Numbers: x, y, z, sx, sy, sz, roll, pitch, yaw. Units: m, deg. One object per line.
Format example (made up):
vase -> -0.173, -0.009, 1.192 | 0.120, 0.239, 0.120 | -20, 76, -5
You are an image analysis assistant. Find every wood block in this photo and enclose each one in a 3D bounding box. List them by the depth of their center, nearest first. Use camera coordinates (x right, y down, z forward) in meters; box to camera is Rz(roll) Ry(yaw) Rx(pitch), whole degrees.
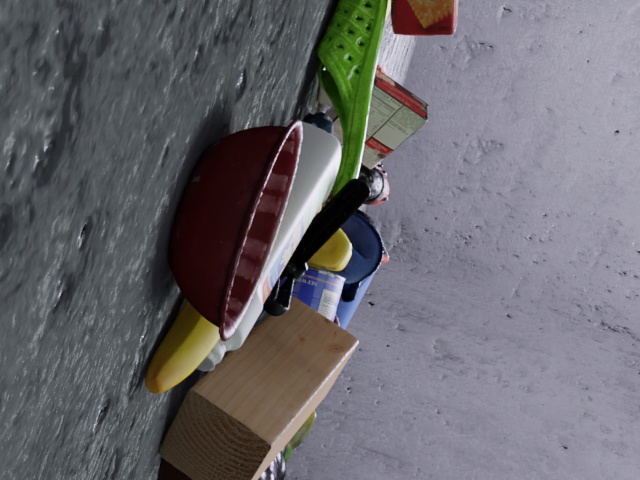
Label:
wood block -> -0.054, 0.148, 1.028 | 0.091, 0.090, 0.205 | -62, 170, 31

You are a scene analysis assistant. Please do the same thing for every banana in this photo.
banana -> -0.085, 0.030, 0.822 | 0.069, 0.037, 0.197 | 41, 61, -53

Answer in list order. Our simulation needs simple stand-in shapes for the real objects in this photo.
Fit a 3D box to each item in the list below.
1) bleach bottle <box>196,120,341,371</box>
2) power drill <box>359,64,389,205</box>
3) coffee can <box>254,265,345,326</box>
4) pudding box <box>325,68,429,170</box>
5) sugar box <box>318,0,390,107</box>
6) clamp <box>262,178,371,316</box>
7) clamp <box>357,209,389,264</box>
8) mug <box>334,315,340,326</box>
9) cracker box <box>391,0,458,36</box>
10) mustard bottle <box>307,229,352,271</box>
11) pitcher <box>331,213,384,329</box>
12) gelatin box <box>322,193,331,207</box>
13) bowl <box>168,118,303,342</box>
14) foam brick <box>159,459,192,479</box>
bleach bottle -> -0.056, 0.011, 0.938 | 0.103, 0.068, 0.250 | 109, 5, -53
power drill -> 0.063, -0.141, 1.457 | 0.184, 0.057, 0.187 | 14, 75, -84
coffee can -> -0.038, 0.098, 1.210 | 0.103, 0.103, 0.140 | 72, 33, -83
pudding box -> 0.065, -0.148, 1.314 | 0.114, 0.090, 0.039 | -42, -153, 35
sugar box -> 0.048, -0.248, 1.254 | 0.093, 0.048, 0.176 | 99, 10, -70
clamp -> -0.038, 0.033, 1.066 | 0.164, 0.036, 0.210 | -54, -172, -32
clamp -> 0.040, -0.032, 1.547 | 0.039, 0.172, 0.120 | -28, 140, -28
mug -> -0.034, 0.133, 1.384 | 0.093, 0.082, 0.117 | -5, 93, -42
cracker box -> 0.113, -0.330, 1.132 | 0.164, 0.072, 0.214 | -72, 164, -74
mustard bottle -> -0.008, 0.001, 1.271 | 0.058, 0.096, 0.191 | -62, 176, -2
pitcher -> -0.004, 0.064, 1.531 | 0.149, 0.145, 0.243 | -52, 169, -38
gelatin box -> -0.004, -0.063, 1.194 | 0.089, 0.073, 0.030 | -64, 172, -57
bowl -> -0.063, -0.015, 0.738 | 0.162, 0.055, 0.162 | 21, 89, -86
foam brick -> -0.125, 0.222, 1.040 | 0.051, 0.053, 0.078 | -67, 175, -48
